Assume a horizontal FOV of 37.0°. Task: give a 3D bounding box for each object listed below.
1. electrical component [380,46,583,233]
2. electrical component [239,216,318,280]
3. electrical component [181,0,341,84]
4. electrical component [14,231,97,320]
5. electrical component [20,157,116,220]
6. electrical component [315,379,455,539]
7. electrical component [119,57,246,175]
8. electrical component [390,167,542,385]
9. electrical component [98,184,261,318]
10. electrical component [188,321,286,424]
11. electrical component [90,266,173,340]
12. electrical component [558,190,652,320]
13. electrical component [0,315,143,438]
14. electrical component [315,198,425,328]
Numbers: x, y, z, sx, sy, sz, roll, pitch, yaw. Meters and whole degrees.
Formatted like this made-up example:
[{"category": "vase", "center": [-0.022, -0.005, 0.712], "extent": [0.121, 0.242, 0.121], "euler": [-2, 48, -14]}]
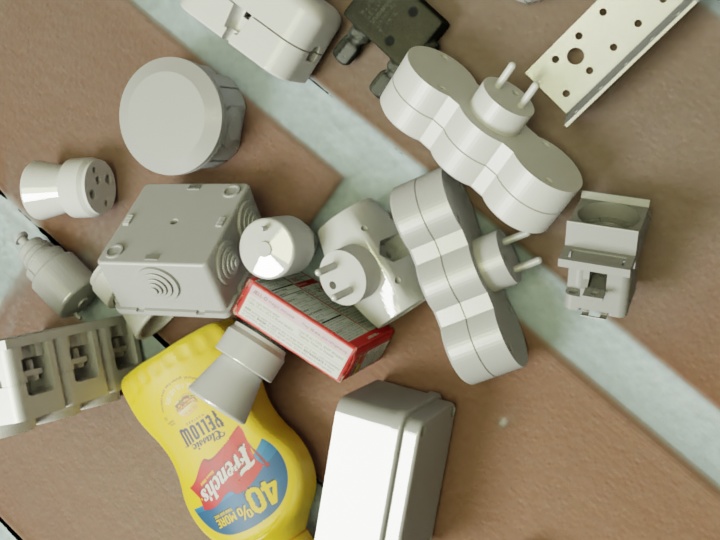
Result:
[{"category": "electrical component", "center": [0.083, -0.094, 0.666], "extent": [0.138, 0.052, 0.073], "euler": [43, 127, 11]}, {"category": "electrical component", "center": [-0.049, -0.017, 0.720], "extent": [0.040, 0.078, 0.040], "euler": [2, 96, 21]}, {"category": "electrical component", "center": [-0.064, -0.176, 0.722], "extent": [0.095, 0.054, 0.059], "euler": [38, 107, 13]}, {"category": "electrical component", "center": [-0.231, 0.001, 0.811], "extent": [0.078, 0.040, 0.040], "euler": [43, 108, 11]}, {"category": "electrical component", "center": [-0.216, -0.060, 0.796], "extent": [0.055, 0.045, 0.045], "euler": [-1, 95, 20]}, {"category": "electrical component", "center": [0.018, 0.137, 0.712], "extent": [0.057, 0.078, 0.113], "euler": [13, 100, 22]}, {"category": "electrical component", "center": [-0.123, -0.107, 0.753], "extent": [0.080, 0.051, 0.080], "euler": [2, 97, 20]}, {"category": "electrical component", "center": [0.079, -0.003, 0.687], "extent": [0.074, 0.052, 0.138], "euler": [-22, 88, 21]}, {"category": "electrical component", "center": [-0.120, -0.016, 0.736], "extent": [0.100, 0.099, 0.048], "euler": [2, 134, 21]}, {"category": "electrical component", "center": [-0.081, 0.068, 0.713], "extent": [0.045, 0.045, 0.055], "euler": [31, 82, 15]}, {"category": "electrical component", "center": [-0.163, 0.016, 0.785], "extent": [0.055, 0.045, 0.045], "euler": [45, 109, 11]}, {"category": "electrical component", "center": [0.148, -0.008, 0.653], "extent": [0.042, 0.081, 0.063], "euler": [11, 122, 19]}, {"category": "electrical component", "center": [-0.231, 0.076, 0.760], "extent": [0.089, 0.150, 0.061], "euler": [-11, 91, 21]}, {"category": "electrical component", "center": [0.000, 0.000, 0.704], "extent": [0.043, 0.079, 0.077], "euler": [-37, 82, 37]}]
